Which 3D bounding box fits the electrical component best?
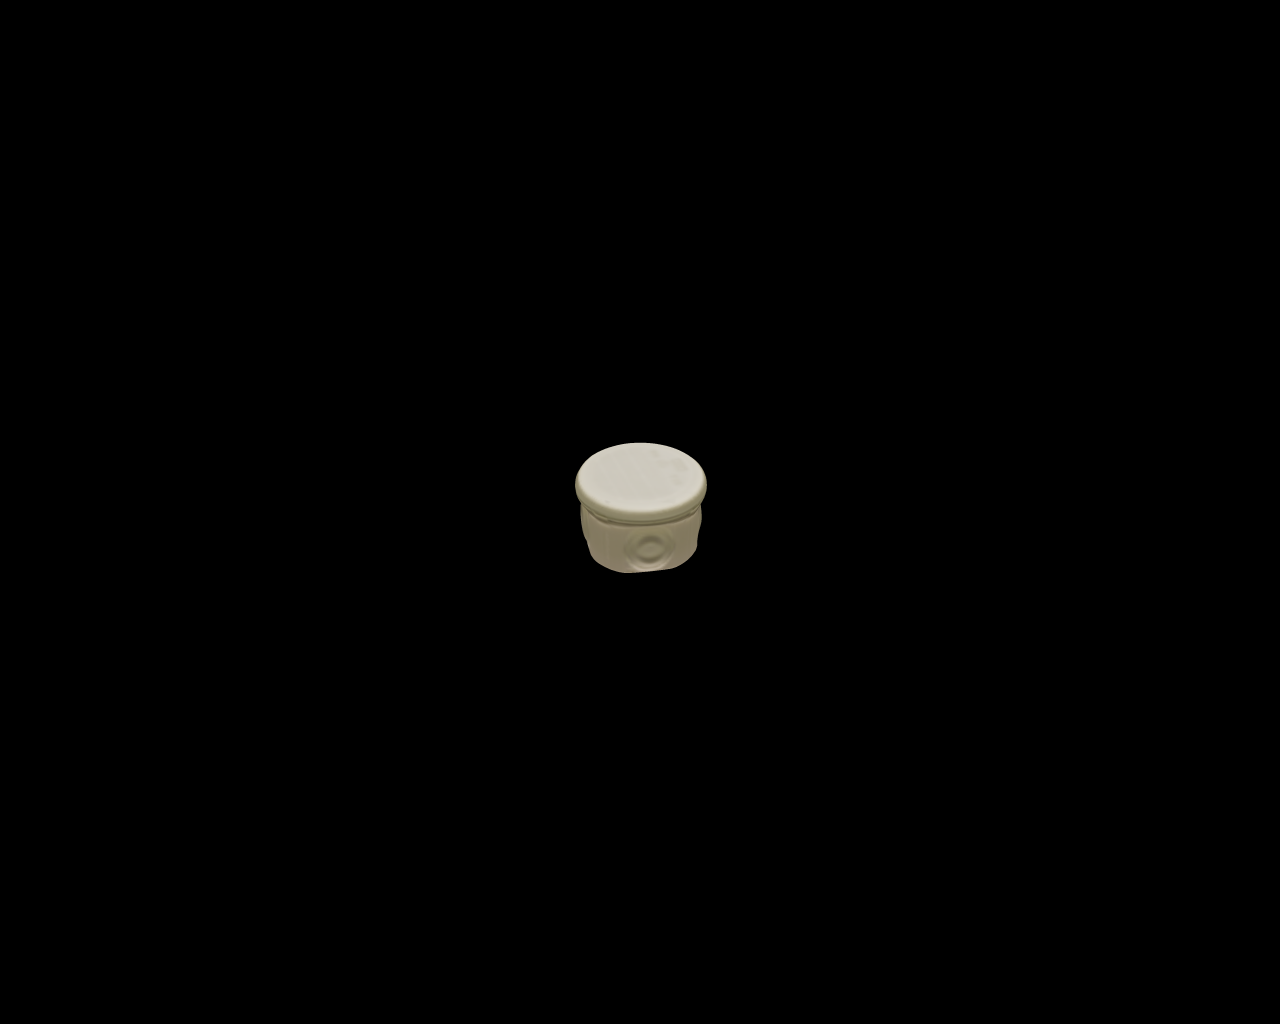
[{"bbox_3d":[0.001,-0.003,0.650,0.080,0.050,0.080,0,35,0],"label":"electrical component"}]
